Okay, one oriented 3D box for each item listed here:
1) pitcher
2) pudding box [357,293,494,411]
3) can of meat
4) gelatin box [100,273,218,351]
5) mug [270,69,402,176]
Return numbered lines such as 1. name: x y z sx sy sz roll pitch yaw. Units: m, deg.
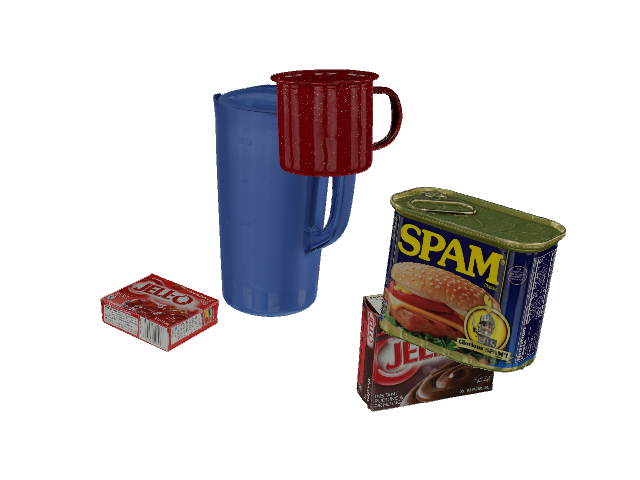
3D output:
1. pitcher: -0.044 -0.042 1.165 0.145 0.243 0.149 0 20 -8
2. pudding box: 0.088 0.084 0.864 0.113 0.090 0.039 -8 29 -20
3. can of meat: 0.087 0.023 0.636 0.102 0.084 0.057 20 23 33
4. gelatin box: -0.155 0.067 1.027 0.089 0.030 0.073 20 29 30
5. mug: 0.015 -0.103 0.923 0.117 0.081 0.093 -7 16 -20
